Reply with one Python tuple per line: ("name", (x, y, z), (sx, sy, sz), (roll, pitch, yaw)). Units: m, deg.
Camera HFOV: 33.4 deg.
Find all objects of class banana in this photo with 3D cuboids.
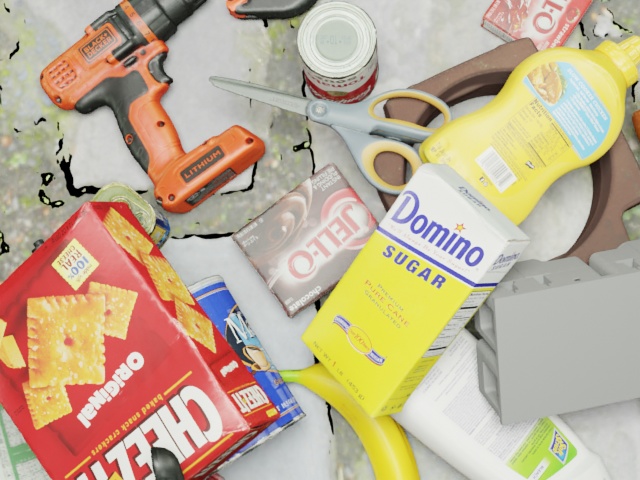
("banana", (0.043, 0.178, 0.916), (0.070, 0.037, 0.198), (-36, 81, 19))

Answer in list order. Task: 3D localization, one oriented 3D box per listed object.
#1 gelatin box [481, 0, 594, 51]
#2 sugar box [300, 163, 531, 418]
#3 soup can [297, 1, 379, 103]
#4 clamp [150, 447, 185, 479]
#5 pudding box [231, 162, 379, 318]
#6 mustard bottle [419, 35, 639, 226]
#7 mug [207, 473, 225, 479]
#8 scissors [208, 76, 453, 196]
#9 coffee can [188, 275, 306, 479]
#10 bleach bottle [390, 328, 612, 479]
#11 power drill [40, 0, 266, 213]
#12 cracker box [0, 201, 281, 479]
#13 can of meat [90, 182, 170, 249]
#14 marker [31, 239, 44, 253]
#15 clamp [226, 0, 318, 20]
("gelatin box", (0.197, -0.210, 0.945), (0.073, 0.030, 0.089), (35, 88, 7))
("sugar box", (0.067, 0.038, 0.797), (0.093, 0.048, 0.176), (45, 117, 27))
("soup can", (0.017, -0.159, 0.918), (0.068, 0.102, 0.068), (0, 84, 3))
("clamp", (-0.115, 0.250, 0.801), (0.165, 0.036, 0.209), (-34, 125, 13))
("pudding box", (-0.006, 0.001, 0.934), (0.113, 0.039, 0.090), (-37, 83, 0))
("mustard bottle", (0.178, -0.094, 0.833), (0.191, 0.058, 0.096), (-39, 96, -1))
("mug", (-0.126, 0.239, 0.897), (0.117, 0.081, 0.093), (14, 85, 6))
("scissors", (0.006, -0.086, 0.870), (0.202, 0.016, 0.096), (2, 84, 5))
("coffee can", (-0.091, 0.115, 0.897), (0.103, 0.103, 0.140), (-32, 83, 0))
("bleach bottle", (0.150, 0.169, 0.883), (0.251, 0.068, 0.102), (43, 70, 2))
("power drill", (-0.132, -0.133, 0.951), (0.184, 0.057, 0.188), (-38, 80, 4))
("cracker box", (-0.161, 0.102, 0.824), (0.164, 0.072, 0.214), (-40, 78, 16))
("can of meat", (-0.180, 0.005, 0.925), (0.057, 0.084, 0.102), (40, 88, 7))
("marker", (-0.223, 0.052, 0.956), (0.020, 0.020, 0.121), (-33, 83, 0))
("clamp", (-0.004, -0.249, 0.962), (0.171, 0.039, 0.120), (-44, 77, 2))
